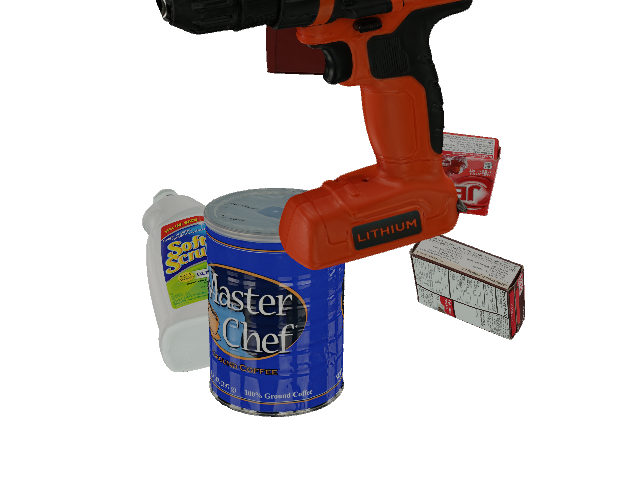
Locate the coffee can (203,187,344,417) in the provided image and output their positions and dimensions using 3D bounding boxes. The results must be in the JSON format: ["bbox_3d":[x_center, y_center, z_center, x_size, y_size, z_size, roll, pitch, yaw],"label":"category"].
[{"bbox_3d":[-0.033,0.043,0.783,0.103,0.140,0.103,0,20,0],"label":"coffee can"}]

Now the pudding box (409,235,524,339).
[{"bbox_3d":[0.149,0.044,1.076,0.114,0.039,0.090,20,-32,25],"label":"pudding box"}]

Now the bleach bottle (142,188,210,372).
[{"bbox_3d":[-0.141,0.026,1.108,0.102,0.068,0.251,-13,38,-15],"label":"bleach bottle"}]

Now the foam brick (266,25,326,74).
[{"bbox_3d":[-0.016,-0.202,1.133,0.078,0.051,0.053,0,12,-12],"label":"foam brick"}]

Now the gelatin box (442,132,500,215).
[{"bbox_3d":[0.105,-0.058,0.913,0.089,0.030,0.073,8,-38,5],"label":"gelatin box"}]

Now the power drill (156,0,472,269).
[{"bbox_3d":[0.010,-0.079,0.572,0.184,0.188,0.057,-14,34,-17],"label":"power drill"}]
